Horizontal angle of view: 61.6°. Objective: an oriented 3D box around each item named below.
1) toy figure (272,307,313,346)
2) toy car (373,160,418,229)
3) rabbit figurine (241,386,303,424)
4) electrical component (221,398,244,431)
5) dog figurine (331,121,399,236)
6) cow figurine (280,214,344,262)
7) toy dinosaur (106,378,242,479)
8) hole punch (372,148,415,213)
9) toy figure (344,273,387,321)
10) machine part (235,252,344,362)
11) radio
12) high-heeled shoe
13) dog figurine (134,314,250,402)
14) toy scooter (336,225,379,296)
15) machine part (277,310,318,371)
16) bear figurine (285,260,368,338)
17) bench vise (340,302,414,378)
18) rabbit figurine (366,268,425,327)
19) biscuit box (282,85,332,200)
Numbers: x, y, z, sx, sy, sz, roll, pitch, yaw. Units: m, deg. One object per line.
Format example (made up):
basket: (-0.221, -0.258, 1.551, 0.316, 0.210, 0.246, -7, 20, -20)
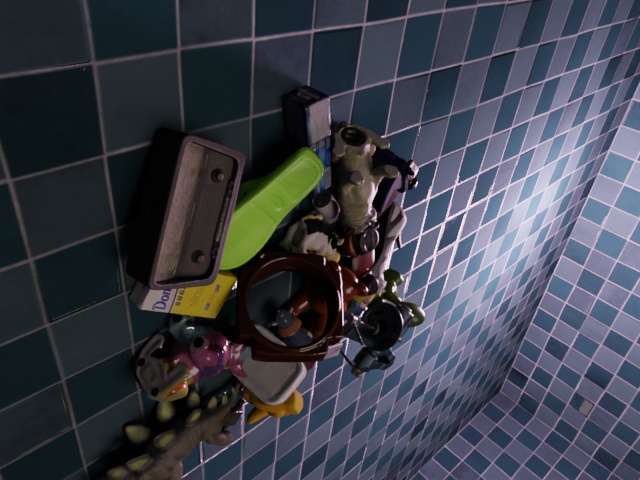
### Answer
toy figure: (-0.063, 0.206, 1.193, 0.064, 0.058, 0.154, -50, 123, -36)
toy car: (0.149, -0.105, 1.248, 0.202, 0.053, 0.089, -50, 136, -1)
rabbit figurine: (-0.101, 0.372, 1.252, 0.162, 0.122, 0.173, -23, 149, 5)
electrical component: (-0.218, 0.418, 1.274, 0.063, 0.021, 0.094, 20, 103, -55)
dog figurine: (0.061, -0.119, 1.076, 0.121, 0.172, 0.190, -3, 151, -15)
cow figurine: (-0.003, -0.004, 1.139, 0.167, 0.068, 0.098, 18, 98, -56)
toy dinosaur: (-0.324, 0.431, 1.089, 0.471, 0.105, 0.198, -43, 138, -34)
hole punch: (0.118, -0.133, 1.124, 0.092, 0.142, 0.115, -39, 155, -16)
toy figure: (0.090, 0.140, 1.366, 0.180, 0.089, 0.082, -47, 165, 4)
machine part: (-0.059, 0.127, 1.023, 0.201, 0.201, 0.087, 3, 158, -10)
radio: (-0.201, -0.042, 0.814, 0.131, 0.073, 0.229, 6, 103, -53)
high-heeled shoe: (0.114, 0.012, 1.297, 0.249, 0.086, 0.145, -34, 125, -21)
dog figurine: (-0.226, 0.235, 1.033, 0.191, 0.109, 0.219, -51, 149, -8)
toy scooter: (0.071, 0.033, 1.225, 0.075, 0.135, 0.183, -21, 115, -34)
machine part: (-0.041, 0.257, 1.323, 0.179, 0.056, 0.179, -33, 142, -30)
bear figurine: (0.016, 0.129, 1.174, 0.132, 0.120, 0.196, -53, -176, -19)
bench vise: (0.119, 0.235, 1.313, 0.223, 0.129, 0.240, -43, 141, 13)
rabbit figurine: (0.200, 0.171, 1.443, 0.159, 0.170, 0.121, -13, 128, -46)
biscuit box: (-0.020, -0.171, 0.973, 0.059, 0.063, 0.202, -34, 142, -29)
